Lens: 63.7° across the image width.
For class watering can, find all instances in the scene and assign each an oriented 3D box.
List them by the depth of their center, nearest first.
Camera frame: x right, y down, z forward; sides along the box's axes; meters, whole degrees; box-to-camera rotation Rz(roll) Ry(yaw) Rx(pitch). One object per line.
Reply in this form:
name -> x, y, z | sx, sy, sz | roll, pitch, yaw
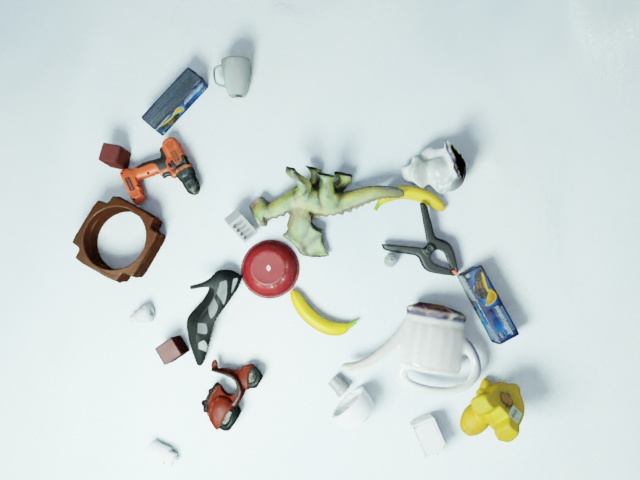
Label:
watering can -> 0.241, 0.269, 1.315 | 0.348, 0.103, 0.226 | 10, 80, 3

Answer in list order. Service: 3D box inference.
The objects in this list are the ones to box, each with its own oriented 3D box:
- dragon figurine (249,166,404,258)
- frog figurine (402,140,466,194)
dragon figurine -> 0.004, -0.071, 1.403 | 0.411, 0.123, 0.241 | 14, 99, 6
frog figurine -> 0.312, -0.187, 1.409 | 0.158, 0.124, 0.137 | -25, 89, 34
